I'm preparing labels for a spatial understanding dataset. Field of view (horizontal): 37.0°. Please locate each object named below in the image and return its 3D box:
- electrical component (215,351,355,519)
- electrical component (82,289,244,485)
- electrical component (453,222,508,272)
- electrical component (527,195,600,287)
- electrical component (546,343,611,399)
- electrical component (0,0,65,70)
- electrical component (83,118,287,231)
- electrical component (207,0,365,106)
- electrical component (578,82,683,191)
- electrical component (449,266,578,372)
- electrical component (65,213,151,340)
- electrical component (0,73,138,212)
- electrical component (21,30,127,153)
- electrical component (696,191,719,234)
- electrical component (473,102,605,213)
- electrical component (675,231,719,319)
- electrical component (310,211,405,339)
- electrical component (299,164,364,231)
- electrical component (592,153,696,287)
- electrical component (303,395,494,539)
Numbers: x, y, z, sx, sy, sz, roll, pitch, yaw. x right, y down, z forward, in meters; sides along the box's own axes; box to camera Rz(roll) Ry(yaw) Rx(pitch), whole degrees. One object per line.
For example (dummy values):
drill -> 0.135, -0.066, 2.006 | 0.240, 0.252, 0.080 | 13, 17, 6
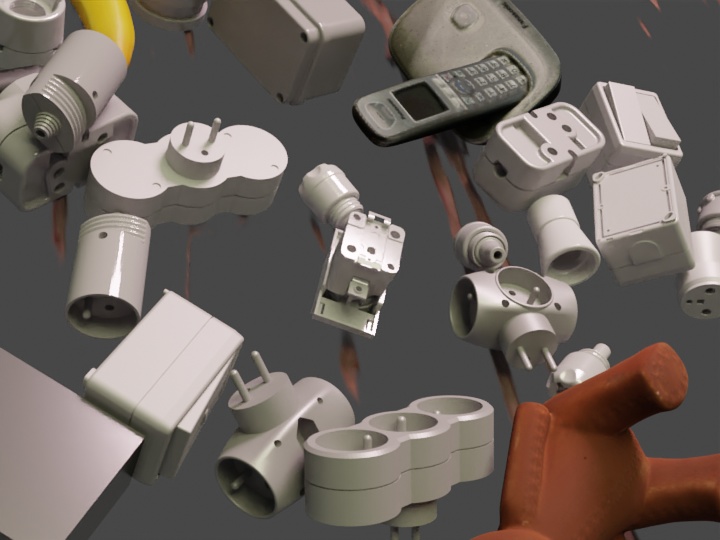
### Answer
electrical component -> -0.049, 0.084, 0.604 | 0.077, 0.043, 0.079 | -42, 115, -43
electrical component -> -0.106, 0.063, 0.601 | 0.061, 0.061, 0.096 | 31, 45, 5
electrical component -> 0.088, -0.014, 0.759 | 0.035, 0.035, 0.061 | 15, 6, -12
electrical component -> 0.150, -0.025, 0.809 | 0.044, 0.044, 0.065 | 7, 43, -19
electrical component -> 0.153, 0.070, 0.730 | 0.035, 0.035, 0.061 | 39, 45, 12
electrical component -> -0.238, -0.175, 0.764 | 0.055, 0.047, 0.055 | 13, 47, -14
electrical component -> -0.111, -0.072, 0.711 | 0.138, 0.073, 0.052 | -13, 57, -32
electrical component -> -0.060, -0.192, 0.838 | 0.057, 0.078, 0.113 | -23, 63, -40
electrical component -> 0.225, -0.106, 0.900 | 0.062, 0.061, 0.096 | 7, 48, -18
electrical component -> 0.109, 0.039, 0.726 | 0.077, 0.044, 0.079 | 4, 39, -21
electrical component -> -0.151, -0.003, 0.652 | 0.043, 0.043, 0.081 | 11, 47, -15
electrical component -> -0.201, -0.088, 0.699 | 0.059, 0.053, 0.095 | 41, 47, 14
electrical component -> -0.177, -0.106, 0.655 | 0.043, 0.043, 0.081 | 22, 45, -4
electrical component -> 0.296, -0.031, 0.878 | 0.048, 0.048, 0.062 | 29, 52, 2
electrical component -> 0.138, -0.086, 0.844 | 0.095, 0.059, 0.053 | -23, 63, -37
electrical component -> 0.266, 0.004, 0.831 | 0.045, 0.045, 0.055 | 16, 46, -10
electrical component -> 0.000, 0.000, 0.704 | 0.042, 0.063, 0.081 | 20, 45, -8
electrical component -> -0.014, -0.044, 0.757 | 0.035, 0.035, 0.061 | -24, 66, -38
electrical component -> 0.219, -0.040, 0.828 | 0.061, 0.062, 0.096 | 57, 29, -35
electrical component -> 0.025, 0.122, 0.609 | 0.052, 0.073, 0.138 | 6, 11, 41
